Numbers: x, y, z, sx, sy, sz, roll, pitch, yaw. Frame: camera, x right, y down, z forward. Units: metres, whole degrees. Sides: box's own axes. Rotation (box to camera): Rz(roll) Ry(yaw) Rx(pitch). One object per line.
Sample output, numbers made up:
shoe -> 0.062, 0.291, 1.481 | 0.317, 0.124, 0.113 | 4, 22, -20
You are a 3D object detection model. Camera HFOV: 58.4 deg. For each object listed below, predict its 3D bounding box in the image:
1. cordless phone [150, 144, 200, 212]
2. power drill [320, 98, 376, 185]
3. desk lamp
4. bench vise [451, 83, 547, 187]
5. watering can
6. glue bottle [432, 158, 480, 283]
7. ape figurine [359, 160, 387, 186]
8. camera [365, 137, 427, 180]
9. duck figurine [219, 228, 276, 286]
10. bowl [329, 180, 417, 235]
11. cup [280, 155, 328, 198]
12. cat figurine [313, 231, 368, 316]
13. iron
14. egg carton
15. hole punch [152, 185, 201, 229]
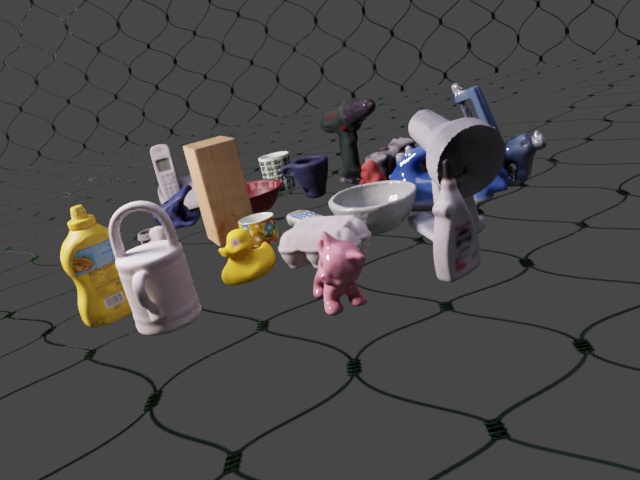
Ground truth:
cordless phone -> -0.355, -0.164, 1.482 | 0.148, 0.185, 0.094 | -18, 20, -16
power drill -> 0.082, -0.250, 1.434 | 0.076, 0.209, 0.228 | -21, 22, -25
desk lamp -> 0.211, -0.106, 0.951 | 0.118, 0.214, 0.202 | -16, 20, -13
bench vise -> 0.350, -0.222, 1.183 | 0.207, 0.220, 0.121 | -7, 20, 13
watering can -> -0.253, 0.033, 0.861 | 0.101, 0.194, 0.172 | -19, 21, -19
glue bottle -> 0.188, -0.031, 0.815 | 0.078, 0.173, 0.037 | -27, 25, -37
ape figurine -> 0.114, -0.131, 1.259 | 0.076, 0.092, 0.078 | -8, 20, 10
camera -> 0.194, -0.181, 1.339 | 0.143, 0.101, 0.136 | -17, 20, -16
duck figurine -> -0.129, 0.020, 0.987 | 0.105, 0.086, 0.077 | -26, 24, -35
bowl -> 0.104, -0.054, 1.078 | 0.167, 0.075, 0.167 | -10, 19, 4
cup -> -0.031, -0.148, 1.385 | 0.117, 0.095, 0.091 | -11, 20, 4
cat figurine -> 0.023, 0.036, 0.807 | 0.067, 0.118, 0.127 | -17, 20, -13
iron -> 0.236, -0.139, 1.137 | 0.257, 0.141, 0.119 | -5, 21, 19
egg carton -> 0.009, 0.004, 0.979 | 0.150, 0.069, 0.107 | -2, 22, 26
hole punch -> -0.350, -0.076, 1.378 | 0.101, 0.091, 0.108 | -11, 19, 2
